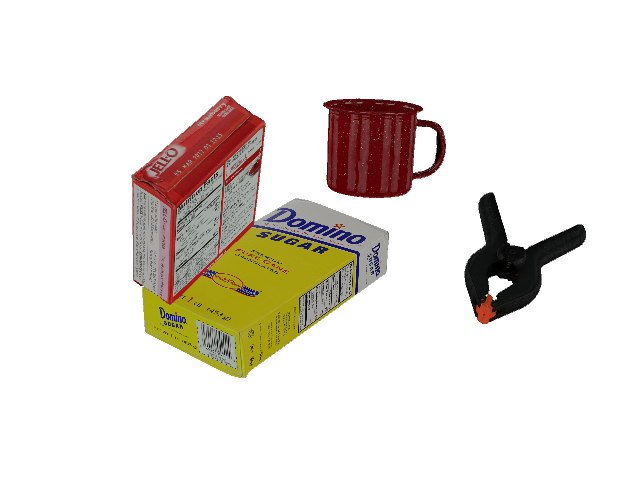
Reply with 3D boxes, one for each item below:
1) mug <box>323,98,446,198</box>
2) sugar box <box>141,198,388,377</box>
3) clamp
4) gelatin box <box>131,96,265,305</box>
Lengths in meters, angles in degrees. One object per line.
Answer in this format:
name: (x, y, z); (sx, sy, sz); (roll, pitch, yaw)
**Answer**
mug: (0.060, -0.087, 1.007); (0.117, 0.081, 0.093); (2, 15, -2)
sugar box: (-0.036, 0.028, 0.784); (0.093, 0.048, 0.175); (22, 39, 30)
clamp: (0.194, 0.015, 1.129); (0.120, 0.039, 0.171); (24, 48, 26)
gelatin box: (-0.064, -0.020, 0.550); (0.030, 0.073, 0.089); (32, -35, 16)
